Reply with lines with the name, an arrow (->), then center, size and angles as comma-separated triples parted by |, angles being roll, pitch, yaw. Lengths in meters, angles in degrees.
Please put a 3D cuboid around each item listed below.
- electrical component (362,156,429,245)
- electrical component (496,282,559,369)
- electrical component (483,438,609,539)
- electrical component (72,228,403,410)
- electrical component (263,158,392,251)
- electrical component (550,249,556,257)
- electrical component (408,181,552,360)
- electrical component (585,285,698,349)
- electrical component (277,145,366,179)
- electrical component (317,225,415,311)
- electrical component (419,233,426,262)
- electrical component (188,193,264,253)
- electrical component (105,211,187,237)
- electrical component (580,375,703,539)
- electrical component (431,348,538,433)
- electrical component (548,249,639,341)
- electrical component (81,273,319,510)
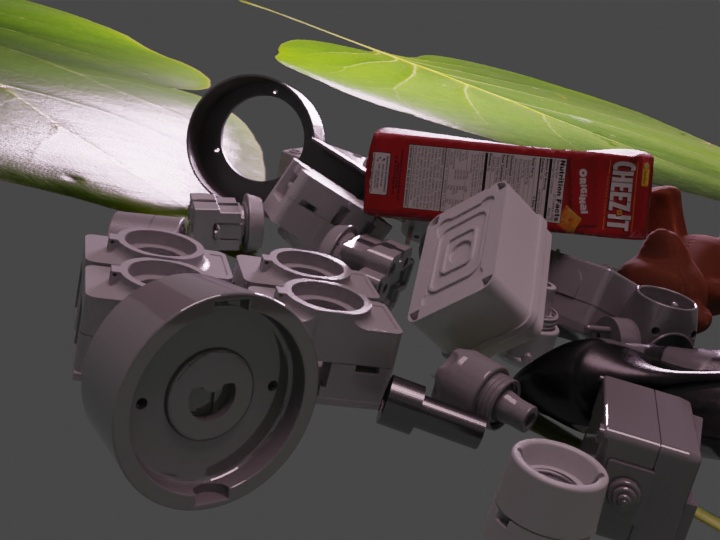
electrical component -> 0.060, -0.050, 0.999 | 0.138, 0.052, 0.073 | 21, 57, -9
electrical component -> 0.123, 0.038, 0.774 | 0.048, 0.062, 0.048 | 15, 18, -5
electrical component -> 0.095, 0.117, 0.542 | 0.055, 0.047, 0.055 | 12, 18, -4
electrical component -> -0.078, 0.027, 0.666 | 0.186, 0.060, 0.105 | 8, 19, -17
electrical component -> -0.029, -0.040, 0.875 | 0.089, 0.055, 0.050 | 31, 10, -24
electrical component -> 0.137, 0.013, 0.867 | 0.078, 0.057, 0.058 | 5, 20, -24
electrical component -> 0.087, 0.003, 0.755 | 0.057, 0.078, 0.113 | 43, 39, -25
electrical component -> 0.189, 0.053, 0.755 | 0.079, 0.077, 0.044 | 6, 20, -21
electrical component -> -0.026, -0.088, 1.067 | 0.100, 0.048, 0.100 | 23, 21, 26
electrical component -> 0.000, 0.000, 0.809 | 0.057, 0.058, 0.078 | 23, 20, 17
electrical component -> 0.085, -0.017, 0.938 | 0.045, 0.045, 0.055 | 28, 22, 37
electrical component -> -0.107, -0.038, 0.863 | 0.055, 0.048, 0.066 | 0, 21, -15
electrical component -> -0.149, -0.013, 0.744 | 0.047, 0.055, 0.055 | 9, 18, -1
electrical component -> 0.153, 0.108, 0.588 | 0.061, 0.061, 0.096 | 16, 18, 8
electrical component -> 0.078, 0.077, 0.656 | 0.062, 0.043, 0.043 | 27, 23, 33
electrical component -> 0.184, 0.034, 0.814 | 0.096, 0.061, 0.062 | 26, -1, -35
electrical component -> -0.081, 0.053, 0.519 | 0.108, 0.108, 0.060 | -1, 17, -37
